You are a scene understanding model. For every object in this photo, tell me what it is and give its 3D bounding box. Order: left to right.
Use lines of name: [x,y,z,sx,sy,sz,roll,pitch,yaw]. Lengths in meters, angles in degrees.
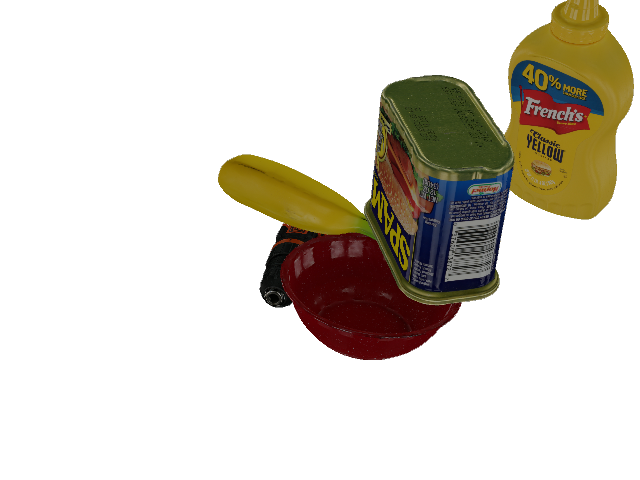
banana: [-0.034,-0.033,0.781,0.069,0.037,0.198,39,-8,-37]
power drill: [0.038,0.017,1.147,0.188,0.057,0.184,3,31,13]
bowl: [0.042,0.058,0.951,0.162,0.055,0.162,5,31,-4]
can of meat: [0.063,-0.030,0.578,0.057,0.084,0.102,-6,38,-13]
mustard bottle: [0.189,-0.109,0.819,0.096,0.192,0.058,31,53,29]
